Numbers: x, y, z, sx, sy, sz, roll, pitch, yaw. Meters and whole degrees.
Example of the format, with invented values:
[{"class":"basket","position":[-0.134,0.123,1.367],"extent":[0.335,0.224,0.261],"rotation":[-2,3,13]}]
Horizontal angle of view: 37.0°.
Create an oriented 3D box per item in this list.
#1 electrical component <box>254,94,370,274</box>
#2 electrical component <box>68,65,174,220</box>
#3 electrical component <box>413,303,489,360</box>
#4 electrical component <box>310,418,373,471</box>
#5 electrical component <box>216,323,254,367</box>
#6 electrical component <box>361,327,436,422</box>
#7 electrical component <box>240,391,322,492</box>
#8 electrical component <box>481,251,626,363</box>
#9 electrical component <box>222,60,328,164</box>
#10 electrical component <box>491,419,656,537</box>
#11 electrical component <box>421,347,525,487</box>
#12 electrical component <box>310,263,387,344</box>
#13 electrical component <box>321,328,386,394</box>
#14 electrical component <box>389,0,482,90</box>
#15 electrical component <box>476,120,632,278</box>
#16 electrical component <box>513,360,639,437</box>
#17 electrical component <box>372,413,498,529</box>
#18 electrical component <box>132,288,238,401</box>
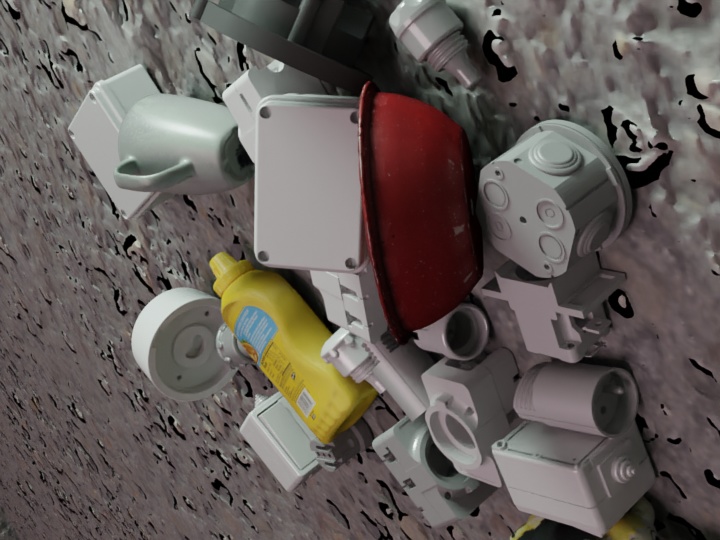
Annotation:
[{"class":"electrical component","position":[-0.027,-0.058,0.710],"extent":[0.078,0.057,0.113],"rotation":[5,104,10]},{"class":"electrical component","position":[-0.206,-0.114,0.981],"extent":[0.108,0.056,0.109],"rotation":[57,150,-2]},{"class":"electrical component","position":[0.063,0.042,0.766],"extent":[0.046,0.040,0.040],"rotation":[2,121,60]},{"class":"electrical component","position":[-0.018,0.158,0.987],"extent":[0.040,0.046,0.040],"rotation":[36,145,31]},{"class":"electrical component","position":[-0.104,0.067,1.027],"extent":[0.062,0.048,0.048],"rotation":[-13,108,51]},{"class":"electrical component","position":[0.032,0.073,0.835],"extent":[0.081,0.043,0.043],"rotation":[51,150,9]},{"class":"electrical component","position":[-0.069,0.154,1.042],"extent":[0.096,0.062,0.061],"rotation":[50,150,10]},{"class":"electrical component","position":[0.120,0.020,0.657],"extent":[0.081,0.042,0.063],"rotation":[15,132,50]},{"class":"electrical component","position":[-0.052,-0.104,0.774],"extent":[0.089,0.050,0.056],"rotation":[59,149,-6]},{"class":"electrical component","position":[0.147,0.132,0.709],"extent":[0.096,0.062,0.061],"rotation":[2,121,55]},{"class":"electrical component","position":[0.086,0.105,0.777],"extent":[0.050,0.056,0.089],"rotation":[10,127,51]},{"class":"electrical component","position":[0.000,0.000,0.802],"extent":[0.056,0.050,0.089],"rotation":[26,139,39]},{"class":"electrical component","position":[0.002,0.073,0.878],"extent":[0.062,0.048,0.048],"rotation":[48,150,1]},{"class":"electrical component","position":[0.047,-0.131,0.622],"extent":[0.061,0.035,0.035],"rotation":[51,150,3]},{"class":"electrical component","position":[0.108,-0.040,0.607],"extent":[0.080,0.051,0.080],"rotation":[36,145,31]},{"class":"electrical component","position":[0.134,0.081,0.695],"extent":[0.081,0.043,0.043],"rotation":[2,121,55]},{"class":"electrical component","position":[0.062,0.155,0.865],"extent":[0.089,0.050,0.055],"rotation":[52,150,6]},{"class":"electrical component","position":[-0.175,0.069,1.070],"extent":[0.060,0.108,0.108],"rotation":[27,140,49]}]
